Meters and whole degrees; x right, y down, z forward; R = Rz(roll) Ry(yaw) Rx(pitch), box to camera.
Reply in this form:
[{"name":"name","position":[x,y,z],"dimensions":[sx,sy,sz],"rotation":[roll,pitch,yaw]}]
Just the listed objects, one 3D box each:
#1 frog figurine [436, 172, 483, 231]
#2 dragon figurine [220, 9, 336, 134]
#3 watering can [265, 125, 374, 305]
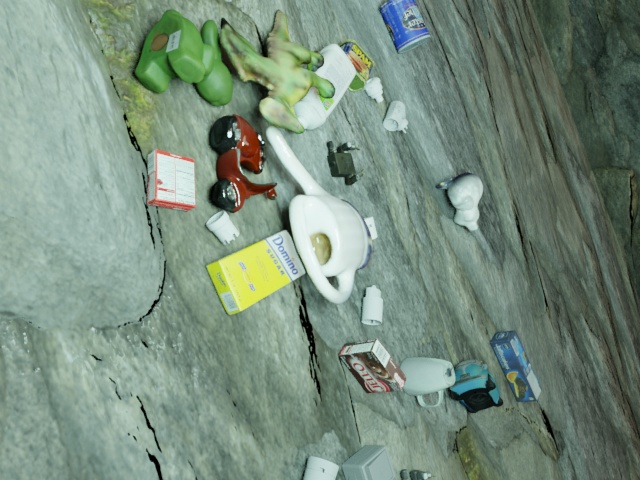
[{"name":"frog figurine","position":[0.422,-0.108,1.472],"dimensions":[0.161,0.121,0.137],"rotation":[64,22,10]},{"name":"dragon figurine","position":[-0.097,-0.357,1.002],"dimensions":[0.241,0.121,0.418],"rotation":[20,44,-54]},{"name":"watering can","position":[0.003,-0.050,0.992],"dimensions":[0.224,0.103,0.350],"rotation":[1,69,-63]}]
